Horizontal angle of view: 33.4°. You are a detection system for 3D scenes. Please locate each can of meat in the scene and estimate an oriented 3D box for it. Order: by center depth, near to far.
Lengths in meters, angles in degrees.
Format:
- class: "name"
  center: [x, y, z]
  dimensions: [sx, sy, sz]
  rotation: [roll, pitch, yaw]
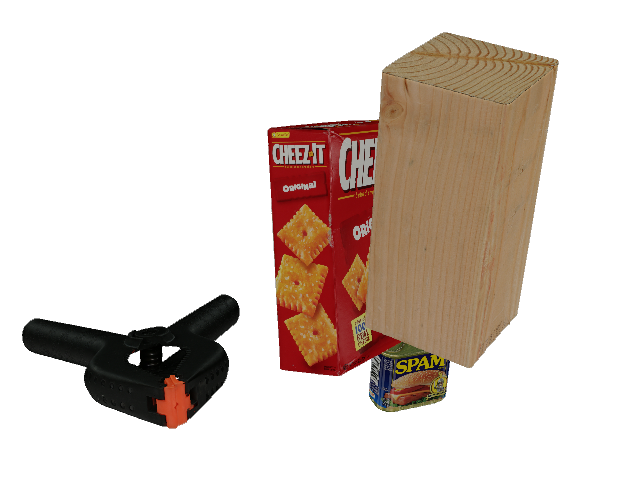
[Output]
- class: "can of meat"
  center: [0.111, 0.158, 1.317]
  dimensions: [0.102, 0.084, 0.057]
  rotation: [-7, 27, -22]

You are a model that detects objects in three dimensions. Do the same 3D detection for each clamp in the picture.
- class: "clamp"
  center: [-0.109, 0.078, 0.741]
  dimensions: [0.164, 0.036, 0.210]
  rotation: [-10, 14, -23]

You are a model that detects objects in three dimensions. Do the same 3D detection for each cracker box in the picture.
- class: "cracker box"
  center: [0.027, 0.000, 0.974]
  dimensions: [0.072, 0.214, 0.163]
  rotation: [3, 10, 30]

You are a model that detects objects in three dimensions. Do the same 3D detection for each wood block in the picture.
- class: "wood block"
  center: [0.096, -0.028, 0.751]
  dimensions: [0.091, 0.206, 0.090]
  rotation: [20, 36, 27]
